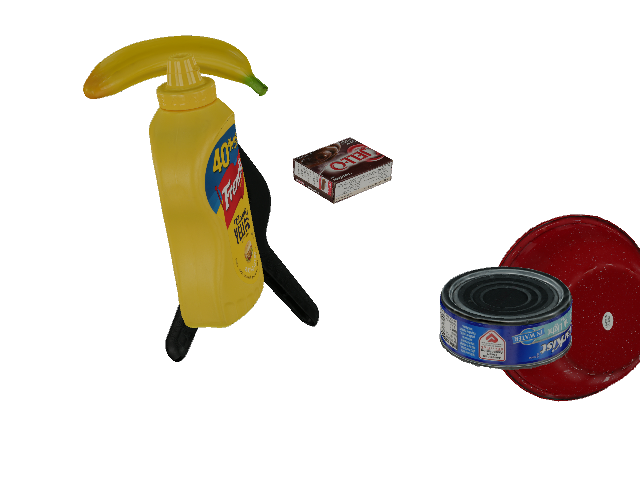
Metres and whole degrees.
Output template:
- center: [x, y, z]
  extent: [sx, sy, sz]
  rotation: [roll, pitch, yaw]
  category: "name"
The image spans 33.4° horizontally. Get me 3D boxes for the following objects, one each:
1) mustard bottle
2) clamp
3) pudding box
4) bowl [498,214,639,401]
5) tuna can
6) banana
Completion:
- center: [-0.084, -0.040, 0.768]
  extent: [0.058, 0.191, 0.096]
  rotation: [-1, 25, 16]
  category: "mustard bottle"
- center: [-0.075, 0.000, 0.993]
  extent: [0.164, 0.210, 0.036]
  rotation: [-3, 0, -37]
  category: "clamp"
- center: [0.031, -0.099, 1.496]
  extent: [0.113, 0.039, 0.090]
  rotation: [-26, 40, -33]
  category: "pudding box"
- center: [0.221, 0.061, 0.882]
  extent: [0.162, 0.162, 0.055]
  rotation: [0, 7, -18]
  category: "bowl"
- center: [0.120, 0.048, 0.693]
  extent: [0.086, 0.034, 0.086]
  rotation: [-3, 23, 1]
  category: "tuna can"
- center: [-0.148, -0.175, 1.069]
  extent: [0.197, 0.070, 0.037]
  rotation: [-7, -39, -29]
  category: "banana"
